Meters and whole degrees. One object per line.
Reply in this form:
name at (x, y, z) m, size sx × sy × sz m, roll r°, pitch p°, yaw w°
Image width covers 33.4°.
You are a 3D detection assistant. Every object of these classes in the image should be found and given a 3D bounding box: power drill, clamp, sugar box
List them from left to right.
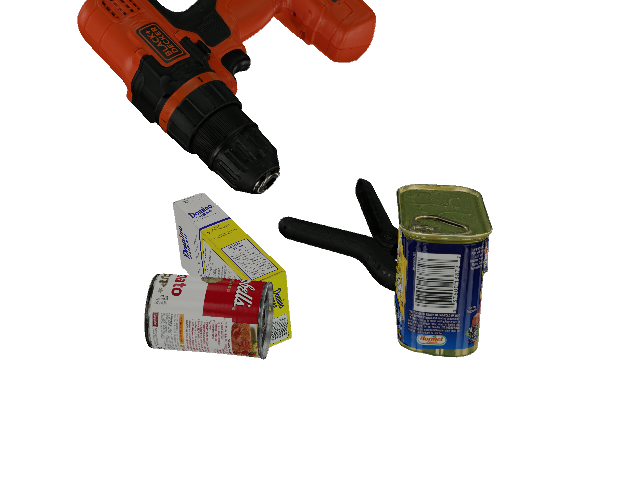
sugar box at (-0.094, 0.030, 1.128) m, size 0.048 × 0.093 × 0.176 m, roll -21°, pitch 41°, yaw -23°
power drill at (-0.049, -0.132, 0.754) m, size 0.187 × 0.184 × 0.057 m, roll -34°, pitch -16°, yaw -36°
clamp at (0.064, 0.010, 1.243) m, size 0.164 × 0.036 × 0.210 m, roll -22°, pitch 53°, yaw -40°

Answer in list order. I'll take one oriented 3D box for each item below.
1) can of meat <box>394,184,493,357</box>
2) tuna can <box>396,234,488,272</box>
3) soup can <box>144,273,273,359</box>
can of meat at (0.077, 0.018, 0.698) m, size 0.057 × 0.084 × 0.102 m, roll 2°, pitch 20°, yaw 2°
tuna can at (0.115, 0.009, 1.002) m, size 0.086 × 0.034 × 0.086 m, roll 1°, pitch 12°, yaw 0°
soup can at (-0.096, 0.066, 0.931) m, size 0.102 × 0.068 × 0.068 m, roll 4°, pitch 0°, yaw 6°
